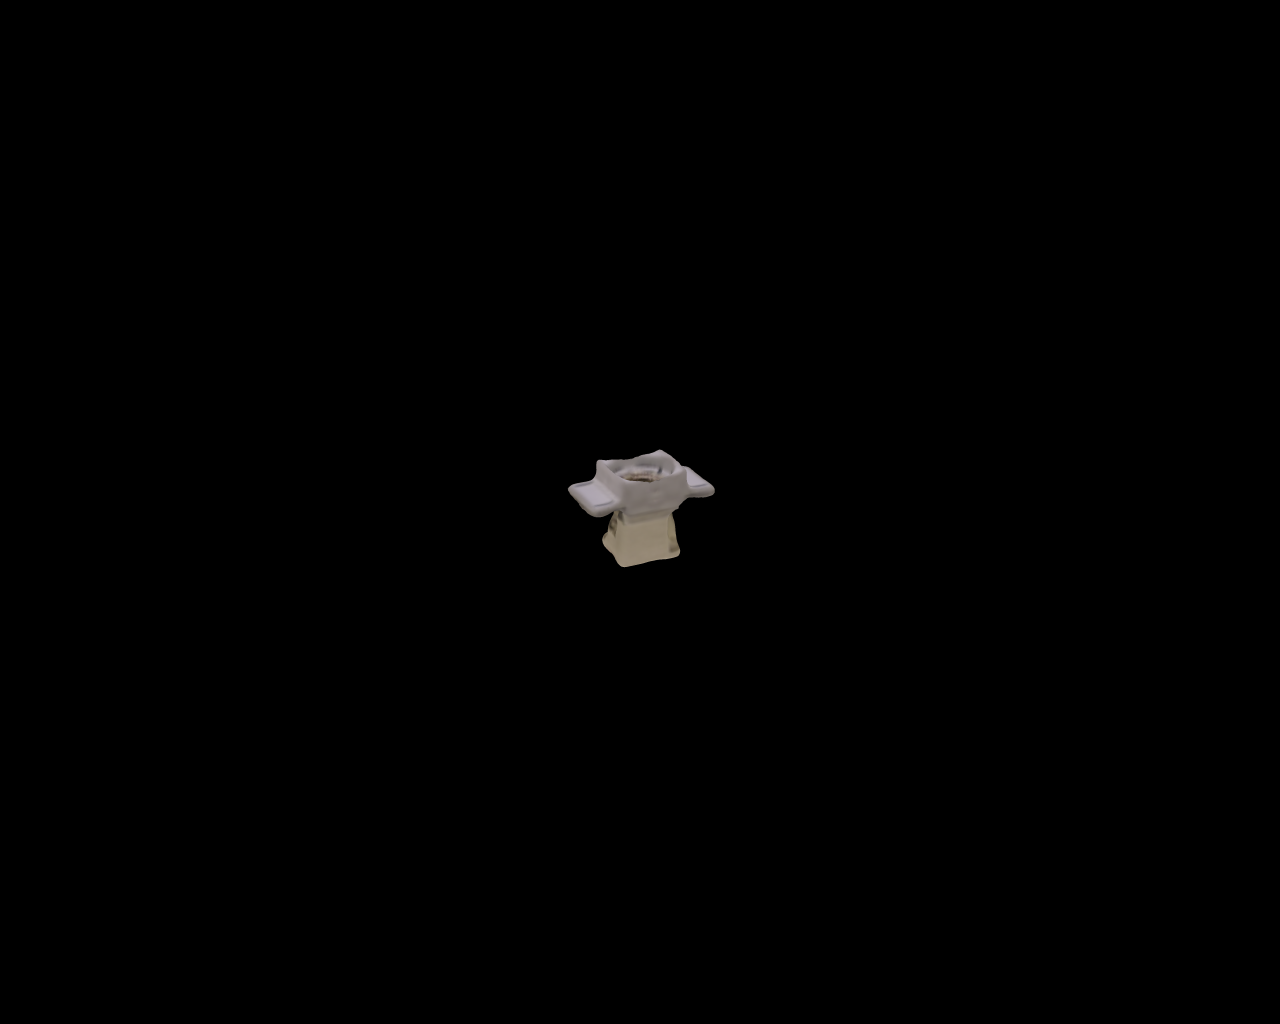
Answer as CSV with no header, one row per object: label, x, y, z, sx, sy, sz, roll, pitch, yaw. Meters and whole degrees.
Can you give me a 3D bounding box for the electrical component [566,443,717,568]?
electrical component,0.001,-0.003,0.650,0.081,0.063,0.042,-10,28,-20
